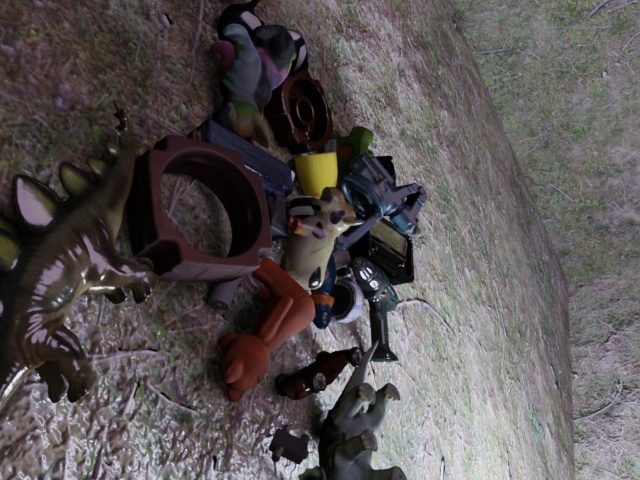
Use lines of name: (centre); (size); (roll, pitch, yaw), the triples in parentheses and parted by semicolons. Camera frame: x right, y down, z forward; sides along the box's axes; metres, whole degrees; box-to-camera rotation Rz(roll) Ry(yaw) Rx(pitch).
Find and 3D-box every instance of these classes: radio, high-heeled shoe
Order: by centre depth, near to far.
high-heeled shoe: (-0.109, -0.378, 1.096); (0.145, 0.086, 0.248); (-60, 137, -22)
radio: (0.144, 0.024, 1.288); (0.229, 0.073, 0.131); (28, 54, -47)

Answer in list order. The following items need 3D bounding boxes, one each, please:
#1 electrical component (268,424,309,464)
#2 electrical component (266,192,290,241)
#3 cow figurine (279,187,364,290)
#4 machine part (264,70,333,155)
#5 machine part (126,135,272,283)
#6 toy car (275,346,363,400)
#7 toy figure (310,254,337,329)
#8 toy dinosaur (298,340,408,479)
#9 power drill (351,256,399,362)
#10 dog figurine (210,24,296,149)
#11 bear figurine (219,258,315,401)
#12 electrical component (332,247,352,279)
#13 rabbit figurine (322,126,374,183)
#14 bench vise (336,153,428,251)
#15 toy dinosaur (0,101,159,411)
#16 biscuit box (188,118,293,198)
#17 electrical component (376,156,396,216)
electrical component: (-0.049, 0.336, 0.874); (0.094, 0.063, 0.021); (-45, 160, -78)
electrical component: (-0.096, -0.020, 0.949); (0.047, 0.075, 0.119); (32, 47, -45)
cow figurine: (-0.002, -0.003, 0.977); (0.127, 0.086, 0.194); (17, 93, -26)
machine part: (-0.043, -0.267, 1.136); (0.179, 0.056, 0.179); (12, 75, -51)
machine part: (-0.178, -0.040, 0.796); (0.201, 0.087, 0.201); (6, 66, -44)
toy car: (0.005, 0.240, 0.976); (0.202, 0.089, 0.053); (-11, 84, -58)
toy figure: (0.003, 0.102, 1.061); (0.057, 0.064, 0.154); (94, 0, -69)
toy dinosaur: (0.047, 0.358, 0.949); (0.131, 0.192, 0.405); (46, 24, -12)
power drill: (0.116, 0.159, 1.168); (0.231, 0.086, 0.207); (39, 41, -61)
dog figurine: (-0.115, -0.268, 0.984); (0.191, 0.109, 0.219); (-14, 94, -35)
bear figurine: (-0.104, 0.146, 0.857); (0.196, 0.132, 0.120); (-42, 152, -24)
electrical component: (0.032, 0.038, 1.147); (0.078, 0.045, 0.102); (-27, 99, -36)
rabbit figurine: (0.085, -0.169, 1.251); (0.170, 0.121, 0.159); (25, 56, -67)
bench vise: (0.104, -0.054, 1.132); (0.240, 0.129, 0.223); (-42, 108, -19)
toy dinosaur: (-0.291, 0.016, 0.620); (0.198, 0.105, 0.471); (47, 37, -30)
biscuit box: (-0.134, -0.129, 0.935); (0.202, 0.059, 0.063); (27, 45, -44)
electrical component: (0.158, -0.128, 1.342); (0.115, 0.058, 0.134); (-83, 171, -54)
